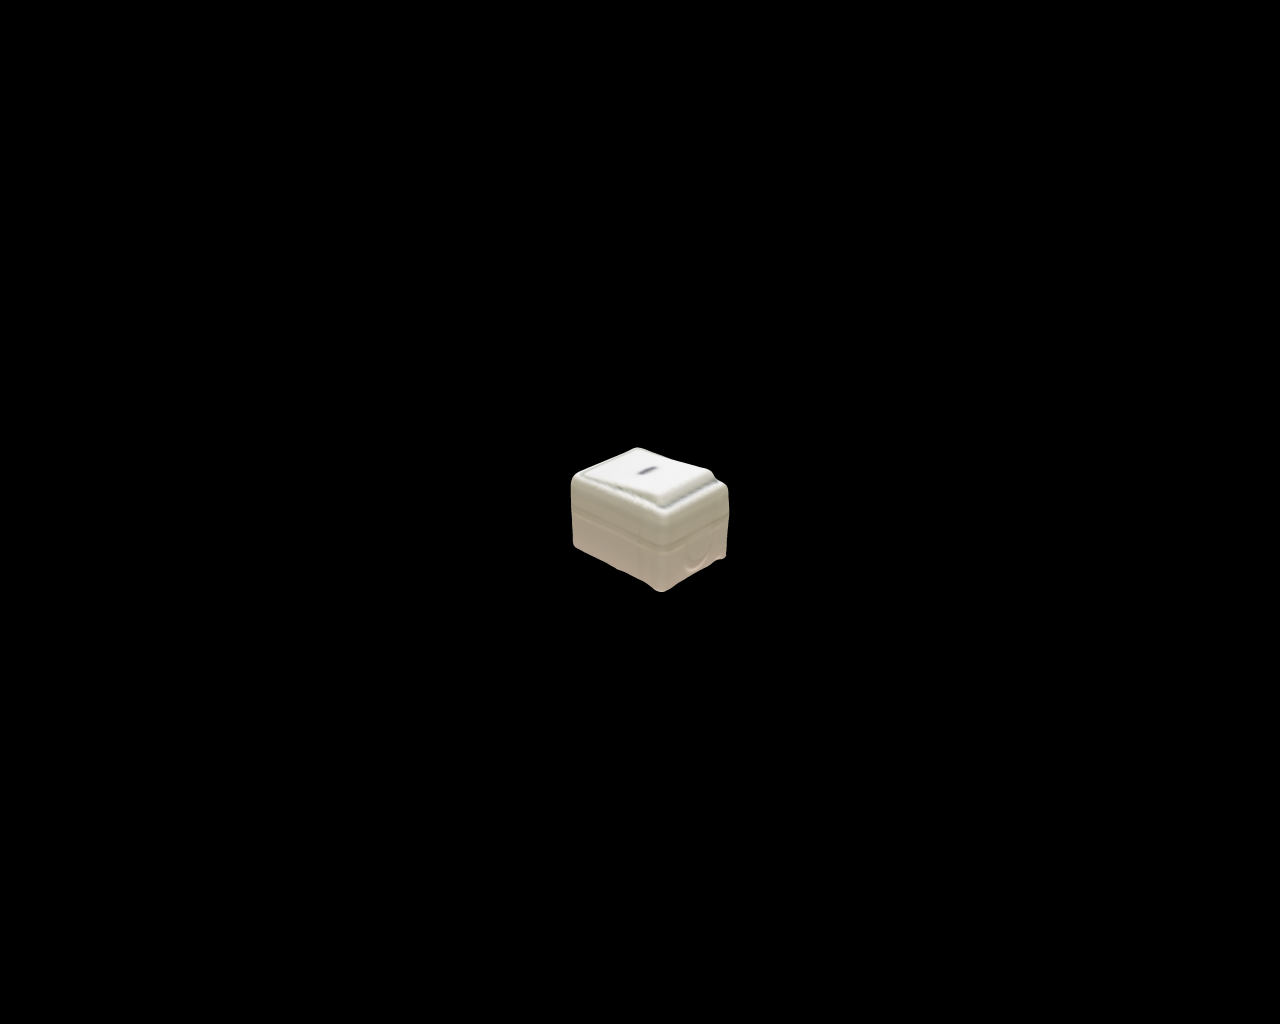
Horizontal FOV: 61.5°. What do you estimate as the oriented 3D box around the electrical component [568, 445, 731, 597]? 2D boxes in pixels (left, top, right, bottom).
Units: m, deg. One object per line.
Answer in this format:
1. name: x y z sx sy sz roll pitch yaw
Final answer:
1. electrical component: 0.001 -0.003 0.650 0.096 0.061 0.062 25 37 38
